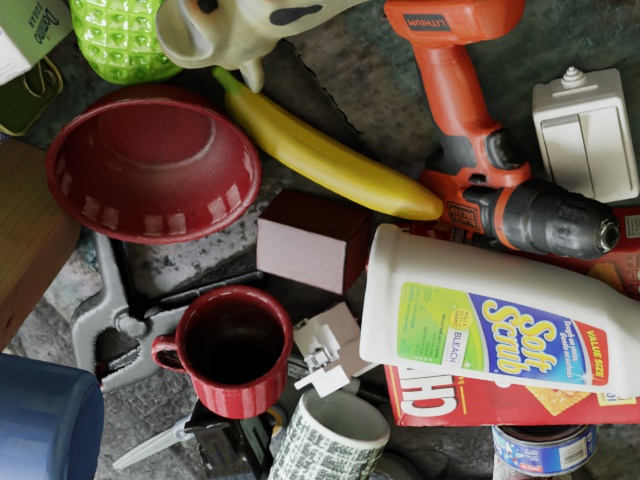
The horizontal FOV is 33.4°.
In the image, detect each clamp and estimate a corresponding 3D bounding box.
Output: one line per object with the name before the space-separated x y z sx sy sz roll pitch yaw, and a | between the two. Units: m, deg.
clamp | -0.166 0.056 0.926 0.164 0.036 0.210 35 121 -14
clamp | 0.077 0.252 0.969 0.171 0.039 0.120 20 78 4

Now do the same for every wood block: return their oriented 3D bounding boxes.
wood block | -0.257 0.013 0.822 0.090 0.206 0.091 23 122 -3

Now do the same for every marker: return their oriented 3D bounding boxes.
marker | 0.003 0.120 0.941 0.121 0.020 0.020 20 123 -1

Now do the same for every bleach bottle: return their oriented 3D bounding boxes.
bleach bottle | 0.158 0.056 0.760 0.251 0.068 0.103 8 119 7

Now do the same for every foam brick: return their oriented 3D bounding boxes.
foam brick | -0.006 0.001 0.841 0.078 0.052 0.051 17 125 19

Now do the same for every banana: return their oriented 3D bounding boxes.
banana | 0.002 -0.063 0.799 0.198 0.069 0.037 31 87 5

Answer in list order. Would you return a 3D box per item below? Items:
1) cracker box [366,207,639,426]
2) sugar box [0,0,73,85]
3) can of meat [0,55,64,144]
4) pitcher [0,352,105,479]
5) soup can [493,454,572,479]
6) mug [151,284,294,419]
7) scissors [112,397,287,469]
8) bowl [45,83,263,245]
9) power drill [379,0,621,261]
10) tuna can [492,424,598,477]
cracker box | 0.155 0.066 0.844 0.214 0.072 0.164 -4 119 15
sugar box | -0.253 -0.203 0.756 0.048 0.093 0.176 -22 114 24
can of meat | -0.257 -0.102 0.815 0.084 0.102 0.057 -26 114 27
pitcher | -0.269 0.109 0.692 0.243 0.145 0.149 9 137 2
soup can | 0.181 0.221 0.914 0.068 0.102 0.068 5 122 9
mug | -0.079 0.096 0.874 0.117 0.093 0.081 0 150 0
scissors | -0.109 0.186 1.008 0.096 0.016 0.202 37 121 -10
bowl | -0.125 -0.067 0.815 0.162 0.055 0.162 -3 141 -3
power drill | 0.117 -0.080 0.723 0.185 0.057 0.187 19 130 54
tuna can | 0.185 0.155 0.884 0.086 0.086 0.034 -5 118 15
